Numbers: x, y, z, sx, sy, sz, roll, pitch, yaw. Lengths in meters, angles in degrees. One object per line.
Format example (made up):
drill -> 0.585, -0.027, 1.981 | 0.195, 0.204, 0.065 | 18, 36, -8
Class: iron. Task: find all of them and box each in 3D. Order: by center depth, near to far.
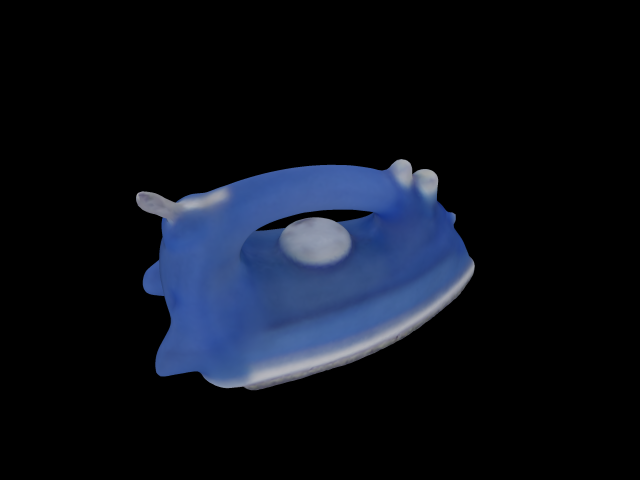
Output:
iron -> 0.004, 0.001, 0.400 | 0.259, 0.141, 0.118 | -14, 43, -15
